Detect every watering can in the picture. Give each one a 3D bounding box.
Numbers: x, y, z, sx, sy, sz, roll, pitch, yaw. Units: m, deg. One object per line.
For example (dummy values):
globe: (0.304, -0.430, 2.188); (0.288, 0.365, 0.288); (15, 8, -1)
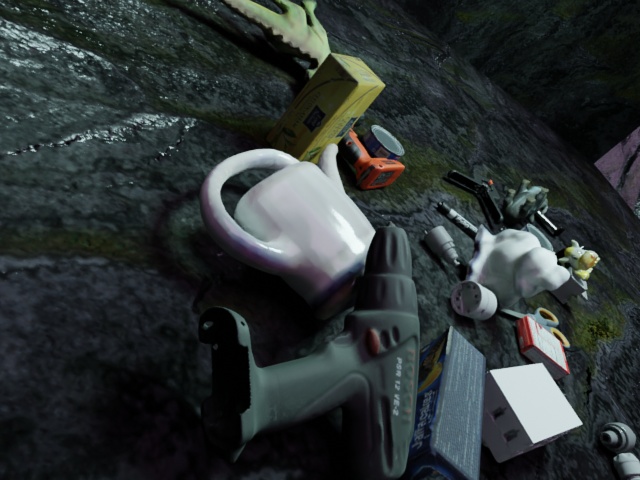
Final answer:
watering can: (0.002, -0.032, 0.634); (0.102, 0.225, 0.352); (-46, -8, 31)

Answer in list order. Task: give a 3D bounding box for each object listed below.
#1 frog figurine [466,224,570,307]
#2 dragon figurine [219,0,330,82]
frog figurine: (0.342, 0.048, 0.869); (0.160, 0.140, 0.120); (9, -38, 41)
dragon figurine: (-0.031, -0.364, 1.007); (0.412, 0.246, 0.120); (-5, -31, -51)
